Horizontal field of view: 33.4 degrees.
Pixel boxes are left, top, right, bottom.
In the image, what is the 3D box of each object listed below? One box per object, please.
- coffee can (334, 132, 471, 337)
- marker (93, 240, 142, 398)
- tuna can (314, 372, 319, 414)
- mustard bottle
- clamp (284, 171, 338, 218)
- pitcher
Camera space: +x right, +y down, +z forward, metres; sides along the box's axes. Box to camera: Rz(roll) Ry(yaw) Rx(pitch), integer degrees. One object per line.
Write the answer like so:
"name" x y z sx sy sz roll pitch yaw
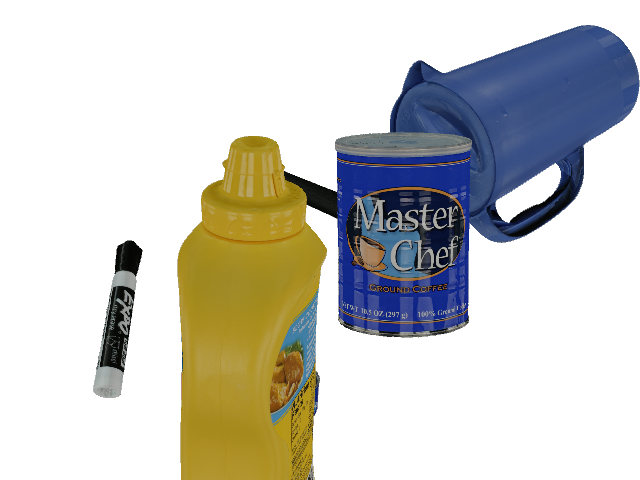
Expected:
"coffee can" 0.063 -0.008 0.814 0.103 0.140 0.103 -1 12 0
"marker" -0.142 0.052 0.753 0.020 0.121 0.020 2 -34 1
"tuna can" -0.044 0.141 0.987 0.086 0.034 0.086 3 16 -1
"mustard bottle" -0.028 0.051 0.441 0.058 0.192 0.096 8 24 11
"clamp" 0.052 -0.029 1.217 0.164 0.210 0.036 -14 -38 -25
"pitcher" 0.199 -0.115 1.030 0.242 0.149 0.145 -27 45 -32
